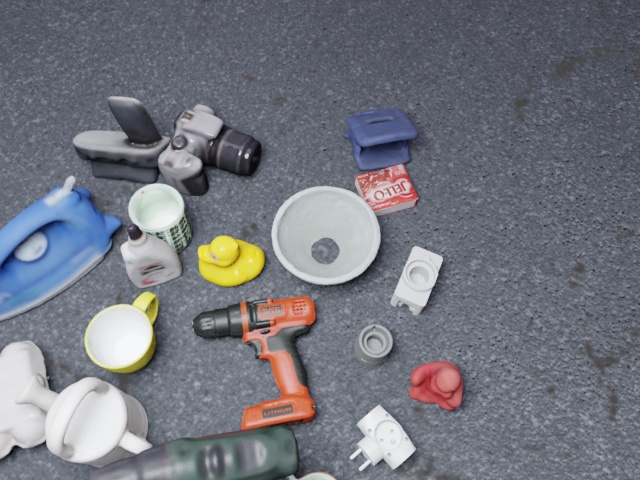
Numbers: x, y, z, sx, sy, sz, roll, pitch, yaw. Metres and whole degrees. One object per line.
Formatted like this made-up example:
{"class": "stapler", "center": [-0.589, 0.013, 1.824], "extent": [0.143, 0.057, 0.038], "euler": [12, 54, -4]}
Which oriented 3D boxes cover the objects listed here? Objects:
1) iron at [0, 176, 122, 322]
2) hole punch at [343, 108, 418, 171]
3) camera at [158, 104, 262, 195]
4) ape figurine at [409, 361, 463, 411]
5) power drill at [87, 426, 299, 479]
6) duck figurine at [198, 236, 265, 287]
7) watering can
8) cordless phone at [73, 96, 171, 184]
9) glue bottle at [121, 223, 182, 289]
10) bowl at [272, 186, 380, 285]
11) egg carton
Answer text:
{"class": "iron", "center": [-0.429, 0.014, 0.839], "extent": [0.118, 0.141, 0.259], "euler": [39, 69, 14]}
{"class": "hole punch", "center": [0.102, -0.185, 0.983], "extent": [0.109, 0.091, 0.101], "euler": [-11, 66, -7]}
{"class": "camera", "center": [-0.176, -0.148, 0.947], "extent": [0.136, 0.101, 0.143], "euler": [20, 66, 7]}
{"class": "ape figurine", "center": [0.172, 0.202, 0.808], "extent": [0.076, 0.092, 0.077], "euler": [-32, 70, -16]}
{"class": "power drill", "center": [-0.139, 0.281, 0.693], "extent": [0.230, 0.208, 0.075], "euler": [-11, 66, -7]}
{"class": "duck figurine", "center": [-0.138, 0.024, 0.879], "extent": [0.104, 0.086, 0.077], "euler": [-4, 65, -4]}
{"class": "watering can", "center": [-0.296, 0.227, 0.718], "extent": [0.173, 0.194, 0.101], "euler": [3, 65, -1]}
{"class": "cordless phone", "center": [-0.323, -0.176, 0.907], "extent": [0.147, 0.185, 0.094], "euler": [3, 65, -1]}
{"class": "glue bottle", "center": [-0.252, 0.019, 0.828], "extent": [0.078, 0.173, 0.037], "euler": [-22, 68, -12]}
{"class": "bowl", "center": [0.008, 0.003, 0.901], "extent": [0.167, 0.075, 0.167], "euler": [1, 65, -2]}
{"class": "egg carton", "center": [-0.426, 0.218, 0.785], "extent": [0.107, 0.069, 0.150], "euler": [-20, 68, -11]}
